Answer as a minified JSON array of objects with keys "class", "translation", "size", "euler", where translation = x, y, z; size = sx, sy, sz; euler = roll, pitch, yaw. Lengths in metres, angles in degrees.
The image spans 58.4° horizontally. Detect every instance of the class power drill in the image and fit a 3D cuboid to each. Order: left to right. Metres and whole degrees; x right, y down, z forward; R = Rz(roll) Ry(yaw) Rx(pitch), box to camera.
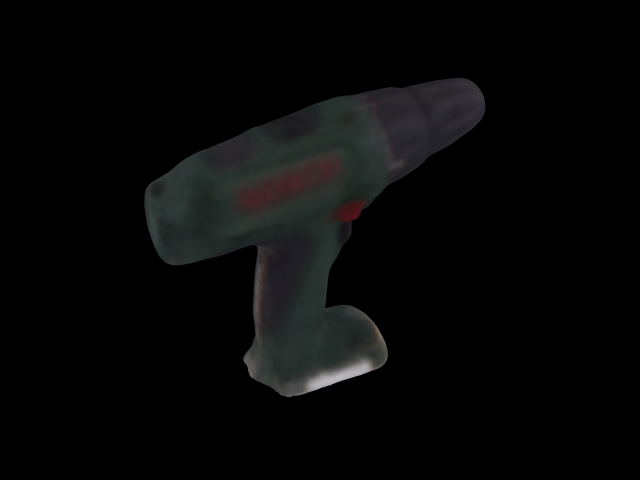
[{"class":"power drill","translation":[0.004,0.001,0.400],"size":[0.230,0.208,0.075],"euler":[-14,36,-20]}]
